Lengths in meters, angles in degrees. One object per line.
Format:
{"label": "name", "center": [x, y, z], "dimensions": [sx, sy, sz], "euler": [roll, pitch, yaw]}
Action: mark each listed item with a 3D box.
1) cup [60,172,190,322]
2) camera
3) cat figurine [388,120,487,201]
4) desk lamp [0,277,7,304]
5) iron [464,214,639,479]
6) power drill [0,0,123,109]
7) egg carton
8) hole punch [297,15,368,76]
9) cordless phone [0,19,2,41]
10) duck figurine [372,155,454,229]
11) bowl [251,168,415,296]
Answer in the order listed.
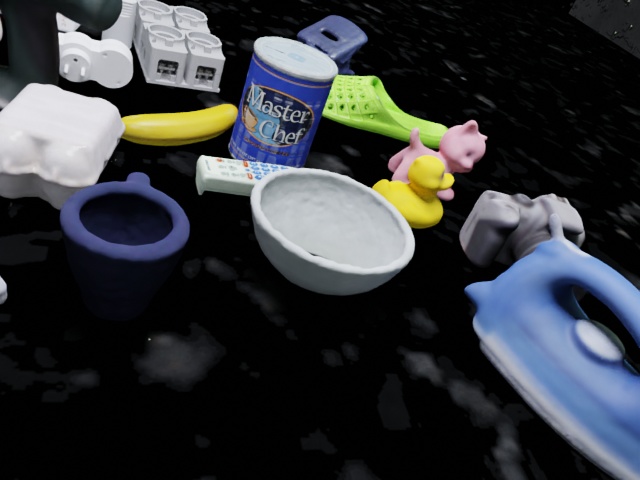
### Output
{"label": "cup", "center": [-0.157, 0.008, 0.457], "dimensions": [0.092, 0.095, 0.117], "euler": [10, 36, -17]}
{"label": "camera", "center": [0.258, 0.009, 0.685], "dimensions": [0.143, 0.101, 0.137], "euler": [17, 35, -8]}
{"label": "cat figurine", "center": [0.173, -0.123, 0.800], "dimensions": [0.128, 0.118, 0.067], "euler": [10, 36, -18]}
{"label": "desk lamp", "center": [-0.301, -0.079, 0.388], "dimensions": [0.202, 0.213, 0.118], "euler": [39, 38, 23]}
{"label": "iron", "center": [0.262, 0.100, 0.528], "dimensions": [0.119, 0.141, 0.257], "euler": [-8, 45, -36]}
{"label": "power drill", "center": [-0.327, -0.248, 0.606], "dimensions": [0.229, 0.208, 0.076], "euler": [23, 34, 1]}
{"label": "egg carton", "center": [-0.258, -0.096, 0.563], "dimensions": [0.107, 0.069, 0.150], "euler": [13, 35, -13]}
{"label": "hole punch", "center": [0.019, -0.357, 1.053], "dimensions": [0.108, 0.091, 0.101], "euler": [41, 39, 25]}
{"label": "cordless phone", "center": [-0.444, -0.308, 0.642], "dimensions": [0.094, 0.185, 0.148], "euler": [38, 37, 21]}
{"label": "duck figurine", "center": [0.121, -0.068, 0.725], "dimensions": [0.105, 0.086, 0.077], "euler": [6, 37, -22]}
{"label": "bowl", "center": [0.005, 0.002, 0.575], "dimensions": [0.167, 0.075, 0.167], "euler": [15, 35, -11]}
